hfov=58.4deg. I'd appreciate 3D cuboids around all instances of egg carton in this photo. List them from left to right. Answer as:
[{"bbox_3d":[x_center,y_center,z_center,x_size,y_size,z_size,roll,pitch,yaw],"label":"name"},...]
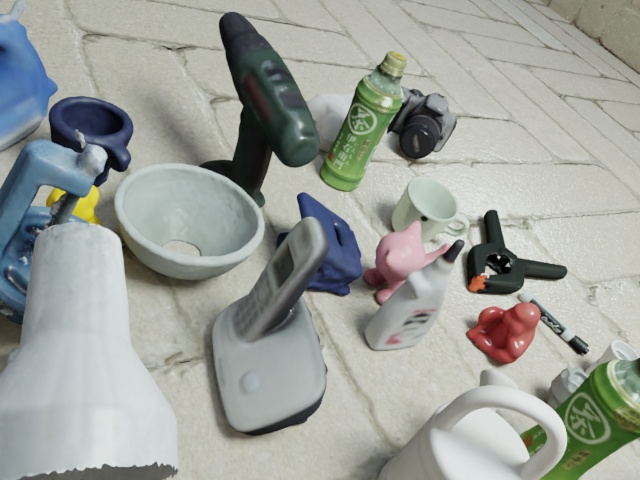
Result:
[{"bbox_3d":[0.043,-0.203,0.997,0.151,0.069,0.107,-12,52,-39],"label":"egg carton"}]

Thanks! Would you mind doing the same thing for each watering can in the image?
[{"bbox_3d":[0.133,0.186,0.504,0.101,0.194,0.173,19,39,-10],"label":"watering can"}]

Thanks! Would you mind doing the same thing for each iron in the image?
[{"bbox_3d":[-0.408,-0.176,0.644,0.118,0.141,0.258,24,38,-3],"label":"iron"}]

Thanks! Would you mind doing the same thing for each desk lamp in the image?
[{"bbox_3d":[-0.176,0.106,0.400,0.118,0.213,0.203,3,44,-27],"label":"desk lamp"}]

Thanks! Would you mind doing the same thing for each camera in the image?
[{"bbox_3d":[0.181,-0.222,1.072,0.143,0.100,0.137,28,38,1],"label":"camera"}]

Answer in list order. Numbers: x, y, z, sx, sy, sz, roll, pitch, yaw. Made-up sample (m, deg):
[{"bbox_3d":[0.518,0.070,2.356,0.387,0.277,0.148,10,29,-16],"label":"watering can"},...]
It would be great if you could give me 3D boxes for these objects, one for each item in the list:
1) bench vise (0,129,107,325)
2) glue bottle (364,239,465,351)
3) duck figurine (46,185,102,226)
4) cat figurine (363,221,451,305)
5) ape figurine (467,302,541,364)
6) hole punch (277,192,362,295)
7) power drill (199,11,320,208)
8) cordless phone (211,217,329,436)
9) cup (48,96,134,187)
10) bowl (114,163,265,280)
[{"bbox_3d":[-0.255,0.005,0.464,0.208,0.219,0.121,1,45,-29],"label":"bench vise"},{"bbox_3d":[0.116,0.062,0.653,0.078,0.173,0.037,-4,47,-33],"label":"glue bottle"},{"bbox_3d":[-0.265,-0.019,0.595,0.077,0.086,0.104,27,38,0],"label":"duck figurine"},{"bbox_3d":[0.115,0.027,0.737,0.128,0.117,0.067,-3,47,-32],"label":"cat figurine"},{"bbox_3d":[0.246,0.113,0.736,0.076,0.092,0.077,15,40,-15],"label":"ape figurine"},{"bbox_3d":[0.007,0.003,0.723,0.101,0.091,0.108,9,41,-21],"label":"hole punch"},{"bbox_3d":[-0.093,-0.149,0.743,0.076,0.208,0.229,-13,52,-39],"label":"power drill"},{"bbox_3d":[-0.033,0.080,0.535,0.094,0.185,0.147,2,44,-28],"label":"cordless phone"},{"bbox_3d":[-0.266,-0.100,0.679,0.117,0.095,0.092,42,41,19],"label":"cup"},{"bbox_3d":[-0.154,-0.010,0.657,0.168,0.074,0.167,16,39,-13],"label":"bowl"}]
